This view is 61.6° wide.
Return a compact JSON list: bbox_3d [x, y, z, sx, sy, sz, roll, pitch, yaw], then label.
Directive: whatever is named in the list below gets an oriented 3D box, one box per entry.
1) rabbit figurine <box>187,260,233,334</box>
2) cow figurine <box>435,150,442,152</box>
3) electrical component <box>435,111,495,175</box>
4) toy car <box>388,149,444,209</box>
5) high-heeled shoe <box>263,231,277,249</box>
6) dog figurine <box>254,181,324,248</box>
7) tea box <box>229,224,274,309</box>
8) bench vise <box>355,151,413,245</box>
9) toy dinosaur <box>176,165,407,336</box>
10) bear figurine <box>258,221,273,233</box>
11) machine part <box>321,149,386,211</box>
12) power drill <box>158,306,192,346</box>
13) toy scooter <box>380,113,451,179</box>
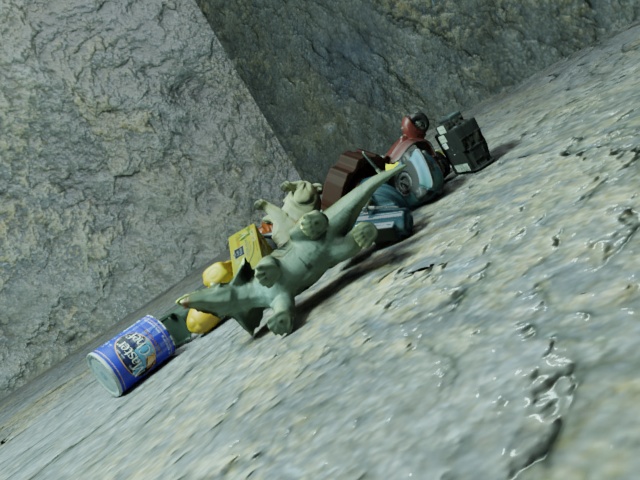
[{"bbox_3d":[-0.222,0.124,1.161,0.173,0.122,0.162,-49,11,8],"label":"rabbit figurine"},{"bbox_3d":[0.236,-0.154,1.328,0.167,0.068,0.098,-31,1,-27],"label":"cow figurine"},{"bbox_3d":[0.311,-0.214,1.178,0.058,0.134,0.115,-32,9,-8],"label":"electrical component"},{"bbox_3d":[0.212,-0.121,1.152,0.103,0.109,0.161,-8,-21,-28],"label":"toy car"},{"bbox_3d":[-0.093,0.024,1.348,0.145,0.086,0.248,-3,-22,-5],"label":"high-heeled shoe"},{"bbox_3d":[-0.033,-0.023,1.170,0.172,0.191,0.121,-36,-26,5],"label":"dog figurine"},{"bbox_3d":[-0.129,0.052,1.095,0.068,0.098,0.170,-31,30,3],"label":"tea box"},{"bbox_3d":[0.078,-0.055,1.028,0.224,0.128,0.241,-17,32,33],"label":"bench vise"},{"bbox_3d":[-0.029,0.025,0.873,0.405,0.131,0.192,-38,13,-8],"label":"toy dinosaur"},{"bbox_3d":[-0.149,0.016,1.575,0.132,0.120,0.196,-34,12,1],"label":"bear figurine"},{"bbox_3d":[0.072,-0.111,1.162,0.056,0.179,0.179,25,44,30],"label":"machine part"},{"bbox_3d":[-0.316,0.182,1.267,0.232,0.086,0.207,-32,11,7],"label":"power drill"},{"bbox_3d":[0.210,-0.184,1.217,0.135,0.183,0.075,-36,25,-10],"label":"toy scooter"}]
